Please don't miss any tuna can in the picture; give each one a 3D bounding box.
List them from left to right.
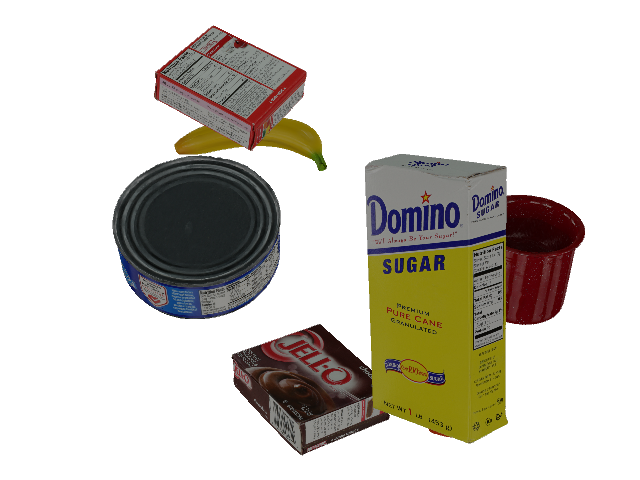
[{"bbox_3d":[-0.063,-0.002,0.557,0.086,0.086,0.034,0,-38,-1],"label":"tuna can"}]

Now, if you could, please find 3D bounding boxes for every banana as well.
[{"bbox_3d":[-0.080,-0.126,1.318,0.198,0.037,0.069,6,40,16],"label":"banana"}]

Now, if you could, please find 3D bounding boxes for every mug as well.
[{"bbox_3d":[0.176,0.012,0.936,0.093,0.081,0.117,2,35,0],"label":"mug"}]

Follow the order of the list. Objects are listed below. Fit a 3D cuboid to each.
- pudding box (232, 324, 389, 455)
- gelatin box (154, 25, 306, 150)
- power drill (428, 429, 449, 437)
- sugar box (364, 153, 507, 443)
[{"bbox_3d":[-0.009,0.121,0.888,0.089,0.039,0.114,-18,36,-28],"label":"pudding box"},{"bbox_3d":[-0.067,-0.114,0.789,0.089,0.030,0.073,28,51,15],"label":"gelatin box"},{"bbox_3d":[0.152,0.118,1.165,0.057,0.188,0.184,7,25,6],"label":"power drill"},{"bbox_3d":[0.075,0.035,0.704,0.048,0.176,0.094,-18,20,-40],"label":"sugar box"}]
